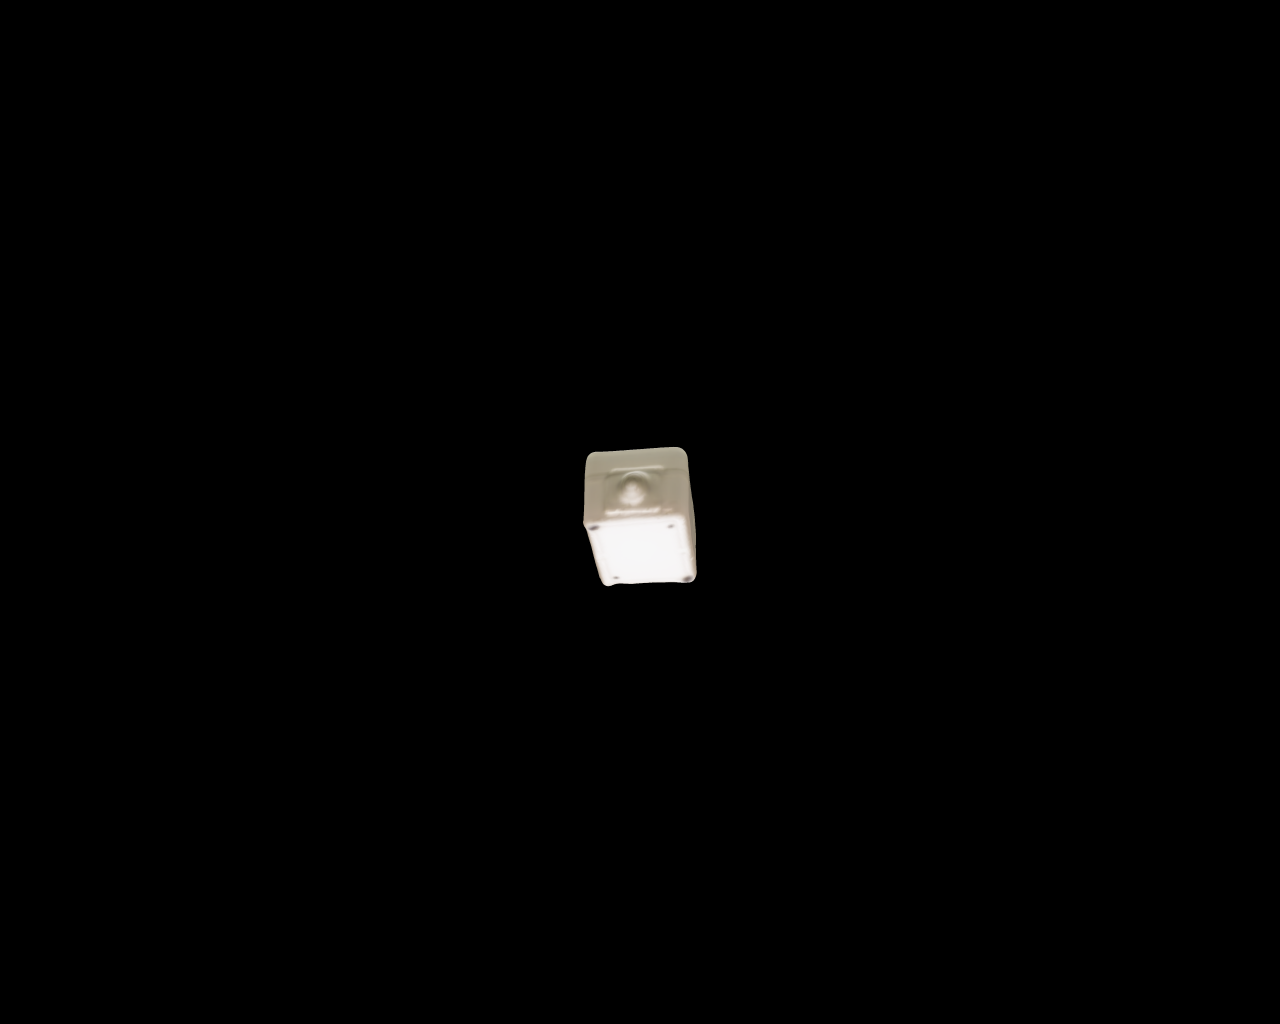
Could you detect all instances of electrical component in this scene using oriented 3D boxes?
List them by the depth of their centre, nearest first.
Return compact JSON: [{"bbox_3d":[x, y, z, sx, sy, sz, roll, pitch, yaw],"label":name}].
[{"bbox_3d":[0.001,-0.003,0.650,0.062,0.061,0.096,-3,-33,5],"label":"electrical component"}]
